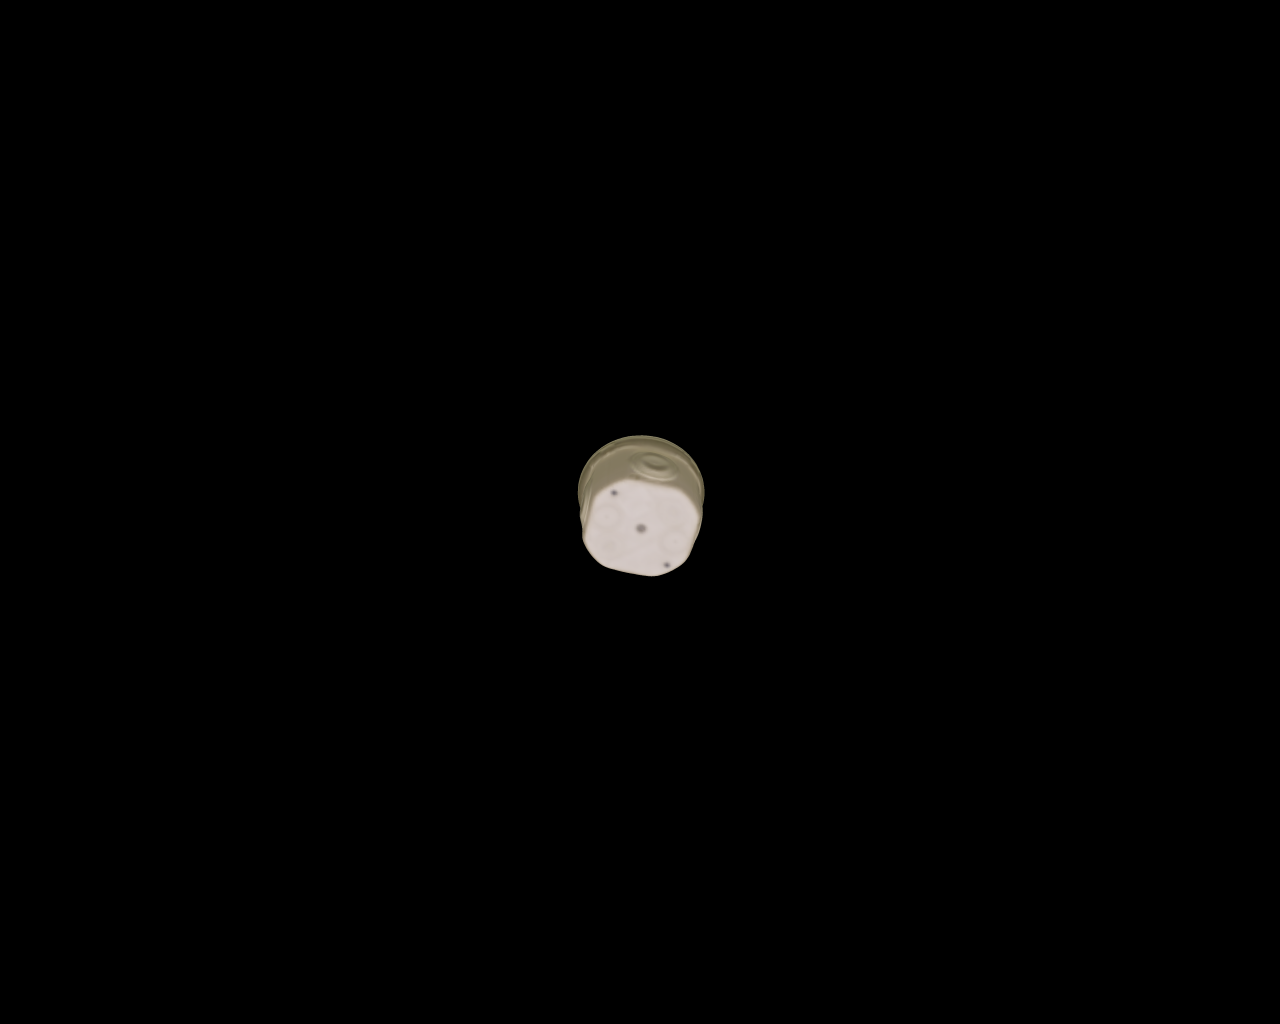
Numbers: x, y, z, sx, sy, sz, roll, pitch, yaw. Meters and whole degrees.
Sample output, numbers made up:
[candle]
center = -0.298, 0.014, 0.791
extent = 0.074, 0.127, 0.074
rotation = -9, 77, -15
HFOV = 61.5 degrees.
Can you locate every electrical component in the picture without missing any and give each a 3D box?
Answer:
[electrical component]
center = 0.001, -0.003, 0.650
extent = 0.080, 0.080, 0.051
rotation = 0, 30, 0
